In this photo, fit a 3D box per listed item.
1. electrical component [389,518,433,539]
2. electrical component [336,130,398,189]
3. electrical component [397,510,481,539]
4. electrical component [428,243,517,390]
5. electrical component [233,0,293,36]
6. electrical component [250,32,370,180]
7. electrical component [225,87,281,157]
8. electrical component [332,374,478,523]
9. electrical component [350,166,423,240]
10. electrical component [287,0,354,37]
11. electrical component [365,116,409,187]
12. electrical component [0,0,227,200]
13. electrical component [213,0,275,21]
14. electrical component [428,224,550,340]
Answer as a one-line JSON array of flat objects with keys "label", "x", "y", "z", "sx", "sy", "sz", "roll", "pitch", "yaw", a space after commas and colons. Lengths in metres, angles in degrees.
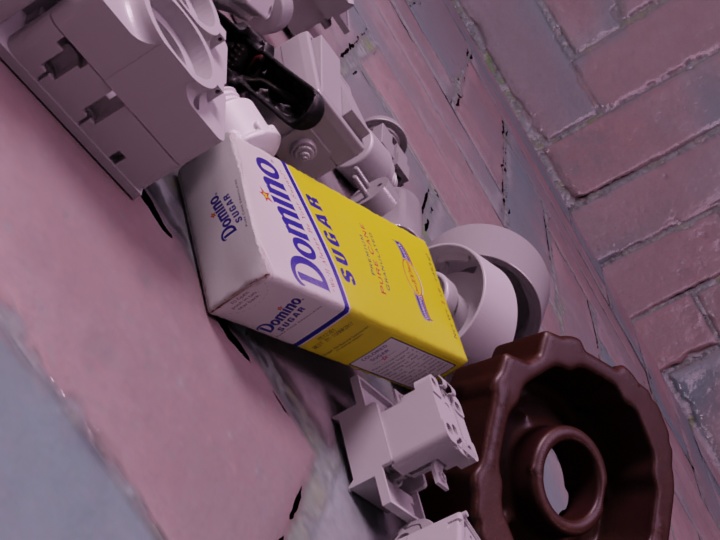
[{"label": "electrical component", "x": 0.041, "y": 0.160, "z": 0.551, "sx": 0.065, "sy": 0.044, "sz": 0.044, "roll": 51, "pitch": 18, "yaw": -17}, {"label": "electrical component", "x": 0.008, "y": -0.082, "z": 0.863, "sx": 0.078, "sy": 0.040, "sz": 0.040, "roll": 44, "pitch": 23, "yaw": -47}, {"label": "electrical component", "x": 0.045, "y": 0.174, "z": 0.499, "sx": 0.096, "sy": 0.061, "sz": 0.061, "roll": 57, "pitch": 16, "yaw": -15}, {"label": "electrical component", "x": 0.059, "y": 0.034, "z": 0.729, "sx": 0.064, "sy": 0.099, "sz": 0.099, "roll": 39, "pitch": 26, "yaw": -40}, {"label": "electrical component", "x": -0.070, "y": -0.200, "z": 0.820, "sx": 0.040, "sy": 0.040, "sz": 0.078, "roll": 59, "pitch": 15, "yaw": -8}, {"label": "electrical component", "x": -0.035, "y": -0.109, "z": 0.736, "sx": 0.061, "sy": 0.061, "sz": 0.096, "roll": 49, "pitch": 20, "yaw": -40}, {"label": "electrical component", "x": -0.077, "y": -0.080, "z": 0.589, "sx": 0.062, "sy": 0.048, "sz": 0.048, "roll": 57, "pitch": 14, "yaw": 12}, {"label": "electrical component", "x": 0.026, "y": 0.092, "z": 0.578, "sx": 0.042, "sy": 0.064, "sz": 0.081, "roll": 45, "pitch": 22, "yaw": -47}, {"label": "electrical component", "x": 0.017, "y": -0.044, "z": 0.821, "sx": 0.079, "sy": 0.043, "sz": 0.077, "roll": 55, "pitch": 17, "yaw": -20}, {"label": "electrical component", "x": -0.045, "y": -0.257, "z": 0.956, "sx": 0.078, "sy": 0.063, "sz": 0.121, "roll": 53, "pitch": 18, "yaw": -29}, {"label": "electrical component", "x": 0.016, "y": -0.099, "z": 0.912, "sx": 0.066, "sy": 0.048, "sz": 0.055, "roll": 52, "pitch": 25, "yaw": -30}, {"label": "electrical component", "x": -0.132, "y": -0.138, "z": 0.479, "sx": 0.186, "sy": 0.060, "sz": 0.105, "roll": 51, "pitch": 19, "yaw": -34}, {"label": "electrical component", "x": -0.077, "y": -0.220, "z": 0.676, "sx": 0.078, "sy": 0.057, "sz": 0.113, "roll": -27, "pitch": 133, "yaw": -82}, {"label": "electrical component", "x": 0.091, "y": 0.025, "z": 0.826, "sx": 0.108, "sy": 0.108, "sz": 0.060, "roll": 57, "pitch": 22, "yaw": -16}]
